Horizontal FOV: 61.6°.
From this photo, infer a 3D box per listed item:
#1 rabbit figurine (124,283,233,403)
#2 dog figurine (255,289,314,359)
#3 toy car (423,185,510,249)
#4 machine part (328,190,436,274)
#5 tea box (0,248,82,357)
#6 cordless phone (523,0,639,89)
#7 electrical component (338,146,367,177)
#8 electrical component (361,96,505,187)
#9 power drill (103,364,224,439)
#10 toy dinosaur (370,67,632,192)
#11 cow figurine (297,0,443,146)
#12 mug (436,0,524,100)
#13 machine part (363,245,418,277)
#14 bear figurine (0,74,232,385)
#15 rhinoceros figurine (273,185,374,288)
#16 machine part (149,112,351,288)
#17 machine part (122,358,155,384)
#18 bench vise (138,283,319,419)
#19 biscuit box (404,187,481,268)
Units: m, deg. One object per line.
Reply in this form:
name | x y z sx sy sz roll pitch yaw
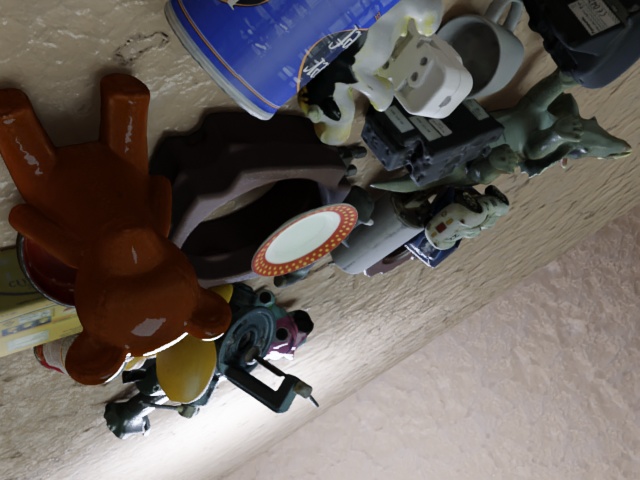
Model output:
rabbit figurine | -0.164 0.115 0.647 0.122 0.173 0.162 21 105 -32
dog figurine | -0.105 0.182 0.987 0.191 0.108 0.219 -30 161 -5
toy car | 0.211 -0.032 0.757 0.073 0.056 0.201 -44 162 33
machine part | 0.089 -0.013 0.822 0.079 0.079 0.243 -13 161 -38
tea box | -0.276 0.054 0.543 0.169 0.068 0.098 -16 155 -36
cordless phone | 0.281 -0.214 0.582 0.089 0.147 0.184 -27 156 12
electrical component | 0.013 -0.090 0.670 0.094 0.021 0.063 -17 154 -29
electrical component | 0.116 -0.127 0.602 0.134 0.115 0.058 -21 151 -23
power drill | -0.284 0.289 1.014 0.207 0.086 0.232 -33 157 15
toy dinosaur | 0.238 -0.130 0.758 0.405 0.131 0.192 -16 168 -7
cow figurine | 0.021 -0.156 0.473 0.098 0.068 0.167 4 134 -36
mug | 0.180 -0.207 0.579 0.107 0.081 0.109 -20 139 -50
machine part | 0.138 0.000 0.974 0.179 0.056 0.179 -25 156 -12
bear figurine | -0.145 -0.013 0.367 0.120 0.196 0.131 -17 134 -26
rhinoceros figurine | -0.002 -0.002 0.768 0.190 0.073 0.112 -43 153 28
machine part | -0.085 -0.038 0.572 0.201 0.087 0.201 -8 148 -42
machine part | -0.265 0.178 0.862 0.139 0.039 0.084 -41 161 19
bench vise | -0.120 0.188 0.792 0.223 0.241 0.128 -59 148 -12
biscuit box | 0.205 -0.034 0.873 0.059 0.063 0.203 -50 178 39
